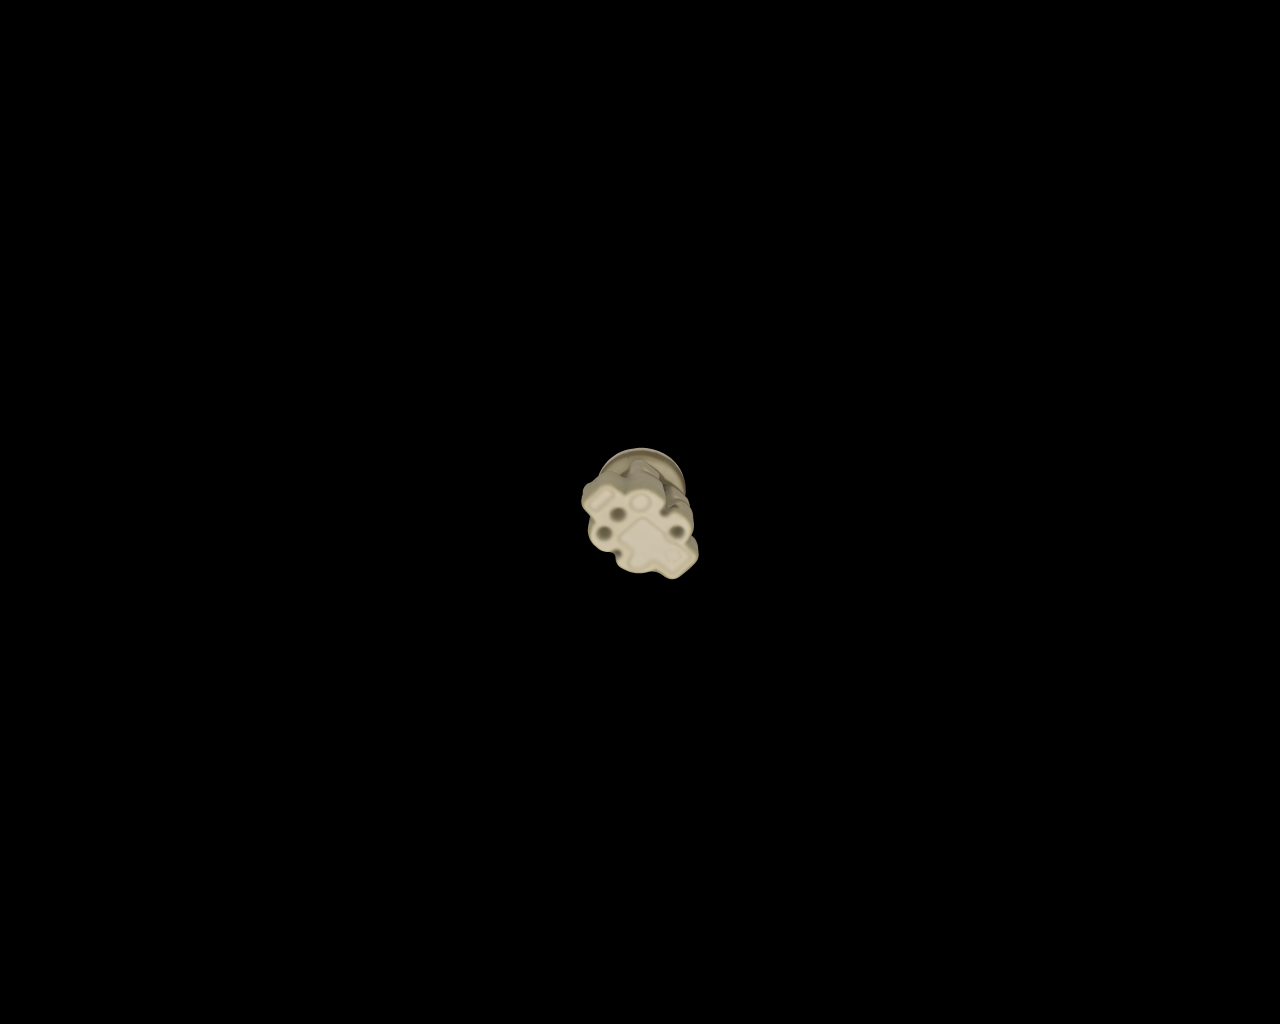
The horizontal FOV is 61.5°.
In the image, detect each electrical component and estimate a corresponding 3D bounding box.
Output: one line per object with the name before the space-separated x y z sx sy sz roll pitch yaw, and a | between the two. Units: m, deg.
electrical component | 0.001 -0.003 0.650 0.078 0.058 0.057 39 24 -22
